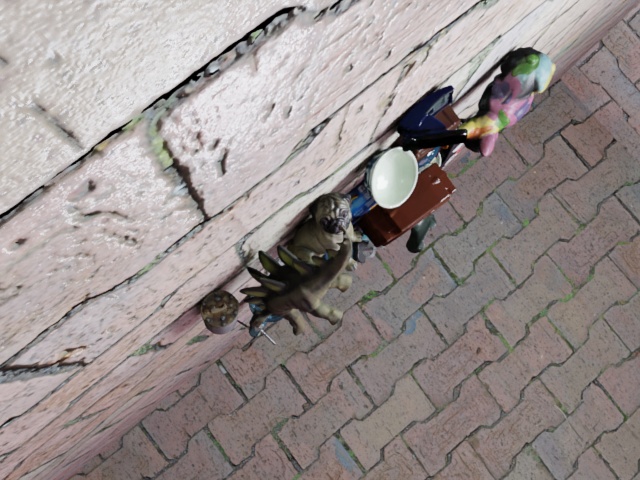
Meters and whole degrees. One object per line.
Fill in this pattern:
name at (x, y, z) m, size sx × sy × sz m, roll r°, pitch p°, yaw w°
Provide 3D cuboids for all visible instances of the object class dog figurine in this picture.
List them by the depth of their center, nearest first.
dog figurine at (-0.005, -0.028, 1.086) m, size 0.172 × 0.121 × 0.190 m, roll -9°, pitch 144°, yaw 15°
dog figurine at (0.385, -0.283, 1.149) m, size 0.219 × 0.108 × 0.191 m, roll -51°, pitch 174°, yaw -19°

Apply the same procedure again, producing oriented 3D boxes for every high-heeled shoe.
high-heeled shoe at (0.307, -0.229, 1.462) m, size 0.249 × 0.086 × 0.145 m, roll -44°, pitch 172°, yaw -4°

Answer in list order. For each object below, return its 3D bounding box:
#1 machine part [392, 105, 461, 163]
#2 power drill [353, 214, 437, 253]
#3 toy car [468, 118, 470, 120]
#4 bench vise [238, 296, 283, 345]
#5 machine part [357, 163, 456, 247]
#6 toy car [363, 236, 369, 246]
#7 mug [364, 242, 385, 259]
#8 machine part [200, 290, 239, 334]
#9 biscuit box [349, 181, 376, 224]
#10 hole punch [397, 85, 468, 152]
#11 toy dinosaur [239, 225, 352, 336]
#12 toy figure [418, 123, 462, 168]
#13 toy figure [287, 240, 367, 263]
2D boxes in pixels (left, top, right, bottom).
machine part at (0.216, -0.209, 1.131) m, size 0.179 × 0.056 × 0.179 m, roll -39°, pitch 176°, yaw -4°
power drill at (0.178, -0.050, 1.351) m, size 0.232 × 0.207 × 0.086 m, roll -59°, pitch -165°, yaw -8°
toy car at (0.466, -0.347, 1.675) m, size 0.089 × 0.053 × 0.202 m, roll -26°, pitch 173°, yaw -22°
bench vise at (-0.169, 0.216, 1.564) m, size 0.223 × 0.129 × 0.241 m, roll -49°, pitch -171°, yaw 19°
machine part at (0.190, -0.071, 1.195) m, size 0.201 × 0.087 × 0.201 m, roll -38°, pitch 178°, yaw -8°
toy car at (0.072, -0.026, 1.432) m, size 0.162 × 0.109 × 0.103 m, roll -33°, pitch -162°, yaw 45°
mug at (0.119, 0.005, 1.491) m, size 0.107 × 0.109 × 0.080 m, roll -11°, pitch 154°, yaw 31°
machine part at (-0.210, 0.155, 1.135) m, size 0.079 × 0.079 × 0.243 m, roll -38°, pitch 173°, yaw -16°
biscuit box at (0.097, -0.093, 1.251) m, size 0.203 × 0.059 × 0.063 m, roll -40°, pitch 174°, yaw 4°
hole punch at (0.190, -0.206, 0.932) m, size 0.116 × 0.092 × 0.142 m, roll -10°, pitch -177°, yaw 11°
toy dinosaur at (-0.041, 0.092, 1.064) m, size 0.471 × 0.198 × 0.105 m, roll -37°, pitch -143°, yaw 46°
toy figure at (0.270, -0.231, 1.272) m, size 0.154 × 0.058 × 0.064 m, roll -40°, pitch 135°, yaw -8°
toy figure at (0.011, 0.023, 1.213) m, size 0.089 × 0.180 × 0.082 m, roll 51°, pitch 44°, yaw -49°
